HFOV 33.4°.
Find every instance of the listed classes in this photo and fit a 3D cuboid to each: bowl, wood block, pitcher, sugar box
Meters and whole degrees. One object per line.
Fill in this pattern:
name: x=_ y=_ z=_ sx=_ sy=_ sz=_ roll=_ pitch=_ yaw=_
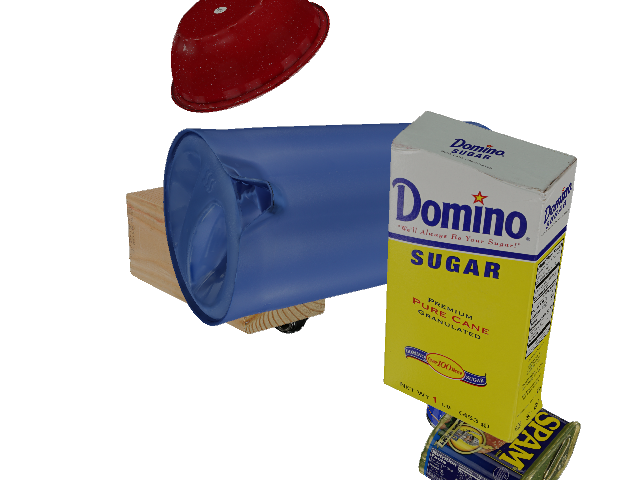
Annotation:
bowl: x=-0.076 y=-0.187 z=0.958 sx=0.162 sy=0.162 sz=0.055 roll=0 pitch=-44 yaw=36
wood block: x=-0.093 y=0.010 z=1.008 sx=0.090 sy=0.090 sz=0.206 roll=-13 pitch=21 yaw=-36
pitcher: x=0.013 y=-0.021 z=0.775 sx=0.242 sy=0.145 sz=0.149 roll=-8 pitch=35 yaw=-27
sugar box: x=0.084 y=0.023 z=0.601 sx=0.093 sy=0.176 sz=0.048 roll=22 pitch=43 yaw=30

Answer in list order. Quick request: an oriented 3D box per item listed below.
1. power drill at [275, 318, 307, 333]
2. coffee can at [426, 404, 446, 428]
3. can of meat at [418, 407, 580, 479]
power drill: x=0.044 y=0.046 z=1.190 sx=0.188 sy=0.057 sz=0.184 roll=1 pitch=29 yaw=11
coffee can: x=0.162 y=0.115 z=1.038 sx=0.103 sy=0.140 sz=0.103 roll=5 pitch=23 yaw=-2
can of meat: x=0.136 y=0.160 z=0.815 sx=0.084 sy=0.057 sz=0.101 roll=27 pitch=40 yaw=28
